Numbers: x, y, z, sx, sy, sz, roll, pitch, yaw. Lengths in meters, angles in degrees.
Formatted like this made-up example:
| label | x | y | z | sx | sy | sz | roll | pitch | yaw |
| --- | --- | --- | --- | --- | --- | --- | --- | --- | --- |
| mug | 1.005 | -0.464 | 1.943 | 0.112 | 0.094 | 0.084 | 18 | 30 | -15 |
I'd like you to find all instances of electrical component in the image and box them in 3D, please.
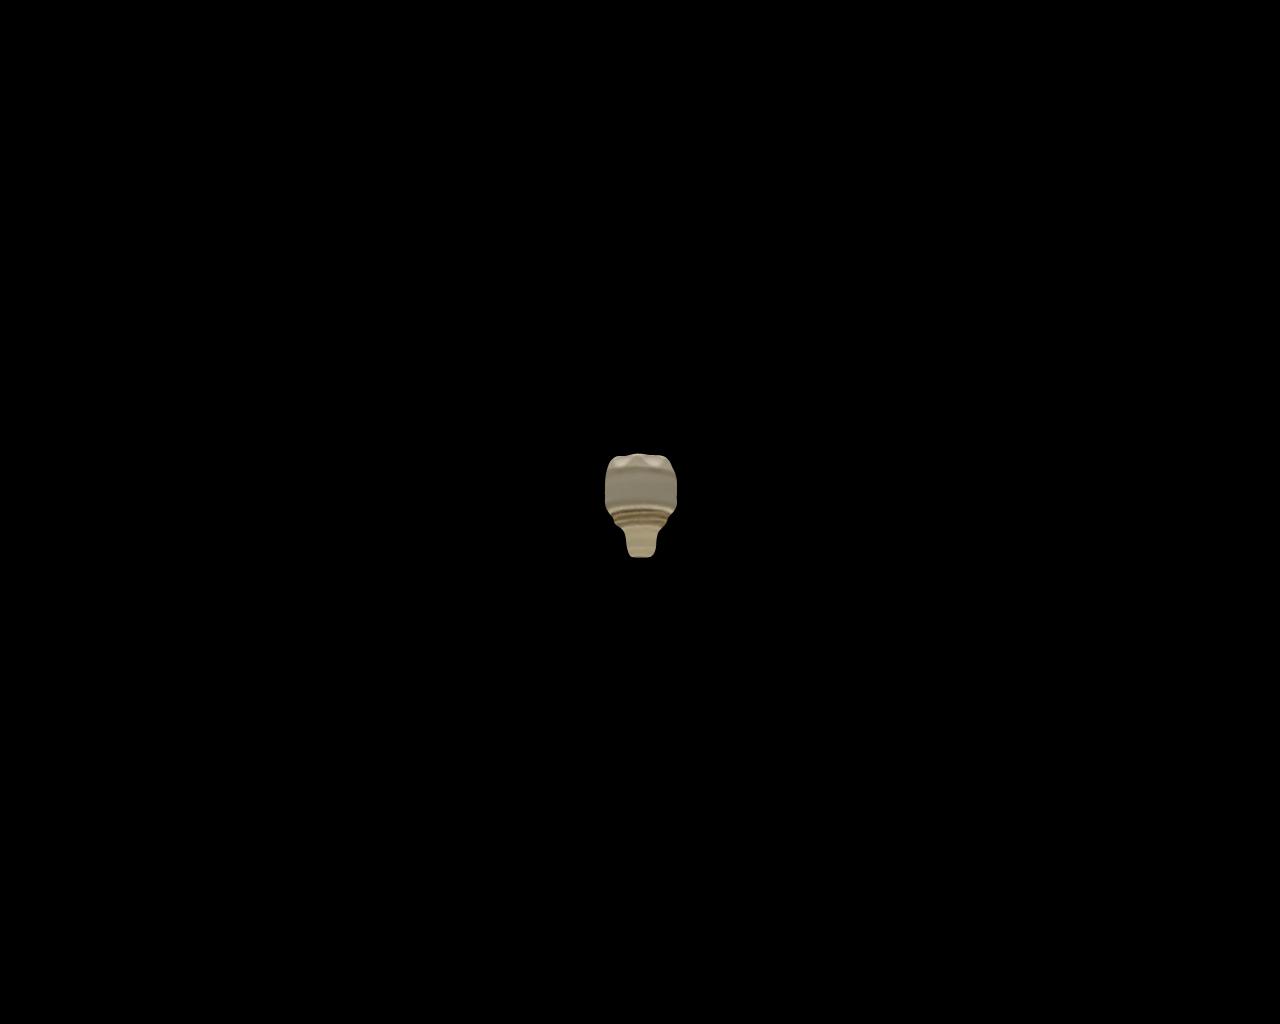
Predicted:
| label | x | y | z | sx | sy | sz | roll | pitch | yaw |
| --- | --- | --- | --- | --- | --- | --- | --- | --- | --- |
| electrical component | 0.001 | -0.003 | 0.650 | 0.043 | 0.062 | 0.043 | 0 | -9 | 0 |
